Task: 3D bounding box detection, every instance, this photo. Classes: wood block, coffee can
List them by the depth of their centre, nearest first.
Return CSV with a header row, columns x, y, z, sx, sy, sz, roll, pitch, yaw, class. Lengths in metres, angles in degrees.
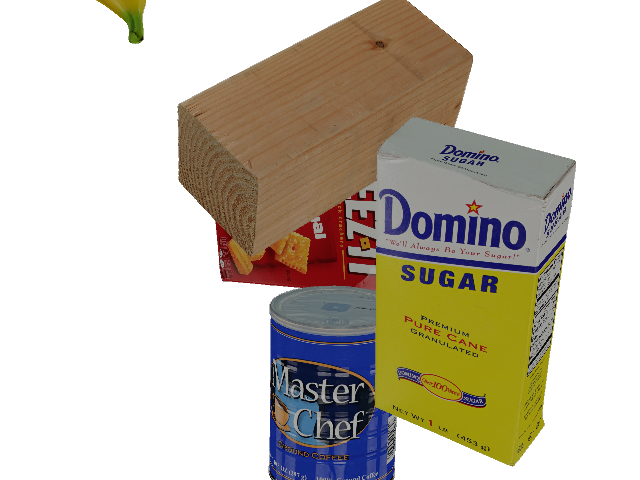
x,y,z,sx,sy,sz,roll,pitch,yaw,class
0.004,-0.089,0.791,0.205,0.091,0.090,-32,-27,-27,wood block
0.011,0.117,0.837,0.103,0.140,0.103,1,15,0,coffee can

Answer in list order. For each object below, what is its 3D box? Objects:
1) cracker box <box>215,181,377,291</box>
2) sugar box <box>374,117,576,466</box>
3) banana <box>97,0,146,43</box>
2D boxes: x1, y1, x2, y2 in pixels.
x,y,z,sx,sy,sz,roll,pitch,yaw,class
-0.005,-0.037,1.040,0.214,0.164,0.072,3,12,33,cracker box
0.076,0.030,0.565,0.093,0.176,0.048,19,42,28,sugar box
-0.206,-0.199,0.799,0.198,0.069,0.037,16,-37,18,banana
